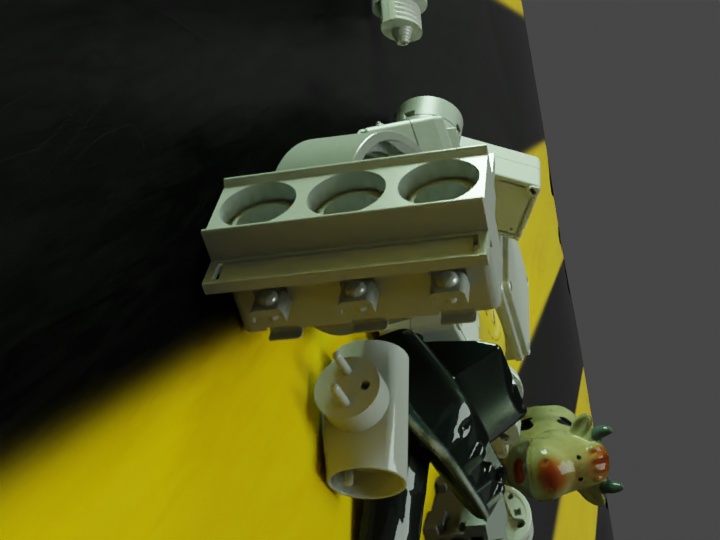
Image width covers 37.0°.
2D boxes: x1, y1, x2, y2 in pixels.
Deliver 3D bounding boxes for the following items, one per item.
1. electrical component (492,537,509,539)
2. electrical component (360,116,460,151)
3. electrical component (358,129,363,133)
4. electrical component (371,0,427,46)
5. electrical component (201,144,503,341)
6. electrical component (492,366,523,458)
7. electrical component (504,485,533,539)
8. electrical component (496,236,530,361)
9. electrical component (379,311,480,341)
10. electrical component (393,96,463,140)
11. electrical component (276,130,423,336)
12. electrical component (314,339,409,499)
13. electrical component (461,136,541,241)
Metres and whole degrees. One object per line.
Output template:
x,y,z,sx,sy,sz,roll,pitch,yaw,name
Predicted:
0.070,0.229,0.708,0.099,0.064,0.099,-8,90,-74,electrical component
0.034,-0.052,0.677,0.061,0.061,0.096,115,-39,-68,electrical component
0.029,-0.080,0.744,0.045,0.055,0.045,-8,90,-75,electrical component
0.030,-0.214,0.840,0.043,0.043,0.081,38,45,-68,electrical component
0.000,-0.011,0.480,0.078,0.121,0.063,-77,157,-52,electrical component
0.111,0.115,0.933,0.057,0.058,0.078,-71,149,-53,electrical component
0.122,0.217,0.923,0.047,0.055,0.055,62,24,-59,electrical component
0.127,0.017,1.039,0.108,0.056,0.108,-83,158,-44,electrical component
0.047,0.034,0.737,0.096,0.061,0.061,57,29,-57,electrical component
0.051,-0.099,0.837,0.055,0.055,0.047,64,27,-47,electrical component
0.009,-0.022,0.567,0.108,0.060,0.108,16,70,-52,electrical component
-0.001,0.072,0.579,0.079,0.043,0.077,60,27,-51,electrical component
0.109,-0.078,0.972,0.061,0.096,0.061,-78,-176,-53,electrical component
